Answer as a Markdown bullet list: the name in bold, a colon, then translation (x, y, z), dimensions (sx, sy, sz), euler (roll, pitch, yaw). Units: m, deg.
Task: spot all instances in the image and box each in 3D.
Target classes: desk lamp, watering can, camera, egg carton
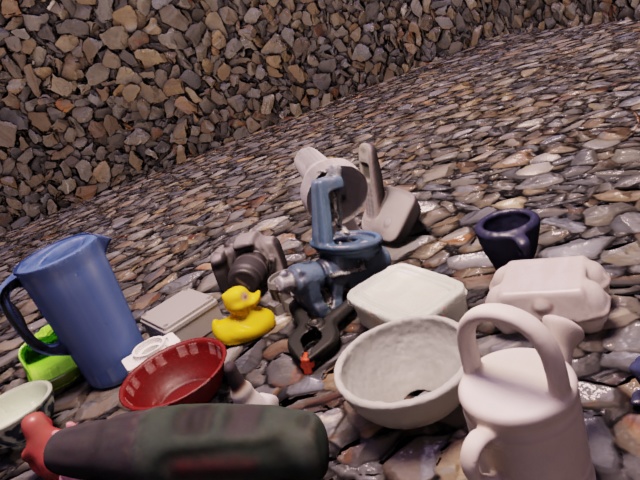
- **desk lamp**: translation (0.018, -0.068, 1.095), dimensions (0.118, 0.214, 0.202), euler (-23, 22, -10)
- **watering can**: translation (0.176, 0.134, 0.504), dimensions (0.100, 0.194, 0.173), euler (-6, 25, 30)
- **camera**: translation (-0.151, 0.049, 1.109), dimensions (0.143, 0.101, 0.137), euler (-14, 22, 13)
- **egg carton**: translation (0.288, 0.072, 0.729), dimensions (0.150, 0.069, 0.107), euler (-7, 25, 29)

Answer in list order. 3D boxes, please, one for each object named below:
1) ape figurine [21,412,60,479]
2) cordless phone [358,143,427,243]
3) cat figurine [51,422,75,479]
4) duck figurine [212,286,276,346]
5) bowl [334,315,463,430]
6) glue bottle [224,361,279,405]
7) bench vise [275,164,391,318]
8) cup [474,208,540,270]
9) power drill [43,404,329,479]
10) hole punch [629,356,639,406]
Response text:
- **ape figurine**: translation (-0.365, 0.269, 0.768), dimensions (0.078, 0.092, 0.076), euler (-22, 22, -6)
- **cordless phone**: translation (0.123, -0.093, 1.107), dimensions (0.094, 0.185, 0.147), euler (-27, 23, -20)
- **cat figurine**: translation (-0.279, 0.260, 0.683), dimensions (0.067, 0.118, 0.127), euler (-29, 23, -23)
- **duck figurine**: translation (-0.134, 0.119, 0.947), dimensions (0.104, 0.086, 0.077), euler (-20, 22, -1)
- **bowl**: translation (0.104, 0.162, 0.659), dimensions (0.167, 0.075, 0.167), euler (-16, 22, 7)
- **glue bottle**: translation (-0.061, 0.194, 0.584), dimensions (0.037, 0.173, 0.078), euler (-2, 28, 37)
- **bench vise**: translation (0.018, 0.003, 0.914), dimensions (0.121, 0.220, 0.208), euler (-1, 28, 38)
- **cup**: translation (0.283, 0.017, 0.832), dimensions (0.091, 0.095, 0.117), euler (-18, 22, 3)
- **power drill**: translation (-0.092, 0.226, 0.485), dimensions (0.229, 0.209, 0.075), euler (-16, 22, 9)
- **hole punch**: translation (0.354, 0.120, 0.530), dimensions (0.108, 0.091, 0.101), euler (-21, 22, -5)
